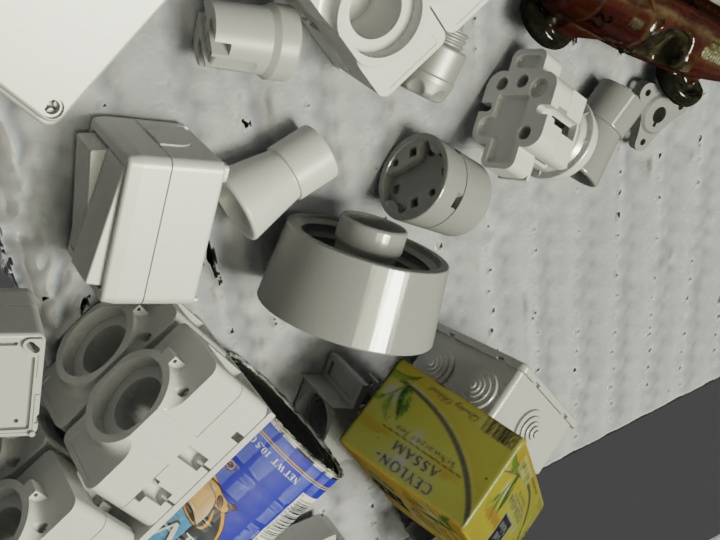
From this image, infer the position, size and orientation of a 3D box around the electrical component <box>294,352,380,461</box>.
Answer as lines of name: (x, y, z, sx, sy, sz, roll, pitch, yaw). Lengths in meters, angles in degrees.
electrical component: (-0.011, 0.101, 0.721, 0.064, 0.042, 0.081, 8, 113, -38)

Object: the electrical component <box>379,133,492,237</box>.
electrical component: (0.047, -0.050, 0.659, 0.047, 0.055, 0.055, 19, 106, -43)

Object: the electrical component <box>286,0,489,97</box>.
electrical component: (0.033, -0.177, 0.565, 0.150, 0.062, 0.089, -44, 132, -3)

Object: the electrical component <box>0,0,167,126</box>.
electrical component: (-0.147, -0.140, 0.473, 0.108, 0.056, 0.109, -48, 132, 1)

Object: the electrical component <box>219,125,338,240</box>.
electrical component: (-0.046, -0.052, 0.606, 0.065, 0.044, 0.044, -35, 131, -17)

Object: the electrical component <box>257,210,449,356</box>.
electrical component: (0.000, 0.000, 0.626, 0.108, 0.108, 0.060, 7, 107, -36)

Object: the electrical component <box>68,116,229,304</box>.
electrical component: (-0.117, -0.025, 0.560, 0.061, 0.062, 0.096, 1, 117, -34)

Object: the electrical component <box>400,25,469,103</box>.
electrical component: (0.047, -0.130, 0.622, 0.035, 0.035, 0.061, 17, 105, -39)

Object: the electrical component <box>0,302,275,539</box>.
electrical component: (-0.152, 0.101, 0.586, 0.186, 0.105, 0.060, -44, 132, -3)

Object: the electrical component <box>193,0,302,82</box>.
electrical component: (-0.059, -0.120, 0.556, 0.046, 0.040, 0.040, 1, 117, -28)

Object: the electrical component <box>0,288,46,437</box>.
electrical component: (-0.214, 0.045, 0.546, 0.096, 0.061, 0.061, 1, 117, -25)

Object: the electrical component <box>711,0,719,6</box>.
electrical component: (0.216, -0.198, 0.685, 0.043, 0.043, 0.081, -48, 132, 1)

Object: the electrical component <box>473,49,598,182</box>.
electrical component: (0.112, -0.090, 0.672, 0.057, 0.058, 0.078, 24, 81, -44)

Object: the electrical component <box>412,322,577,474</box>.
electrical component: (0.089, 0.090, 0.744, 0.048, 0.100, 0.099, -54, 133, -11)

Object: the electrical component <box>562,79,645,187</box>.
electrical component: (0.158, -0.093, 0.714, 0.044, 0.044, 0.065, 36, 90, -42)

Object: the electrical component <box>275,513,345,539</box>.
electrical component: (-0.040, 0.217, 0.761, 0.096, 0.062, 0.061, -12, 123, -27)
